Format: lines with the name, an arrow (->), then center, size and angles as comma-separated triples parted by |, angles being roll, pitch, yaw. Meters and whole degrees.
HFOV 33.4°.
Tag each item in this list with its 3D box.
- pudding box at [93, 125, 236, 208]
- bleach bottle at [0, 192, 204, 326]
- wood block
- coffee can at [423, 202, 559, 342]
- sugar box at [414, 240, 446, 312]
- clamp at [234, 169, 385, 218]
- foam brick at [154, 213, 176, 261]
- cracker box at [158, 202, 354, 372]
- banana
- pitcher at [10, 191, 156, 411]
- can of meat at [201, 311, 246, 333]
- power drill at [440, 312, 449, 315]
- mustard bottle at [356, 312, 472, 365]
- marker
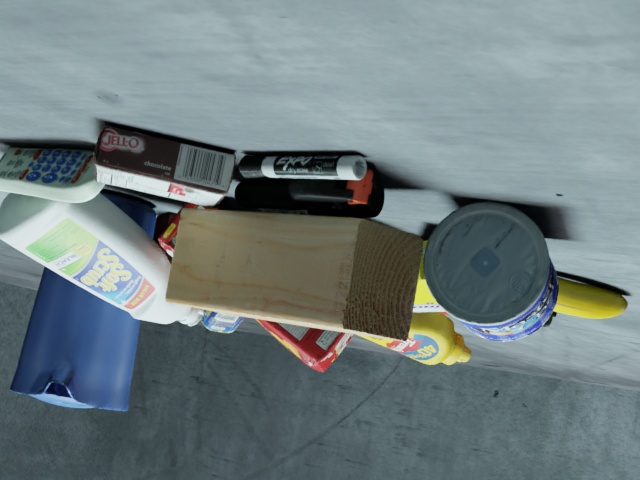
pudding box -> -0.133, -0.060, 0.900 | 0.113, 0.039, 0.090 | 14, 173, -10
bleach bottle -> -0.209, 0.019, 1.116 | 0.103, 0.068, 0.250 | -30, 134, 25
wood block -> -0.025, 0.027, 0.916 | 0.207, 0.090, 0.090 | 5, 173, 41
coffee can -> 0.153, 0.032, 0.933 | 0.103, 0.103, 0.140 | 8, 171, 17
sugar box -> 0.138, 0.040, 1.106 | 0.093, 0.048, 0.176 | -1, 164, 0
clamp -> -0.005, -0.037, 0.897 | 0.120, 0.039, 0.172 | 7, 170, -11
foam brick -> -0.172, 0.012, 1.288 | 0.052, 0.078, 0.051 | 15, 169, -25
cracker box -> -0.063, 0.052, 1.151 | 0.214, 0.072, 0.164 | 37, 174, 7
banana -> 0.270, 0.057, 1.199 | 0.197, 0.037, 0.069 | 16, -160, -13
pitcher -> -0.263, 0.071, 1.229 | 0.149, 0.243, 0.144 | 2, 168, 45
can of meat -> -0.111, 0.054, 1.315 | 0.057, 0.102, 0.084 | 11, 145, -24
power drill -> 0.138, 0.066, 1.331 | 0.184, 0.057, 0.188 | 20, 170, -21
mustard bottle -> 0.102, 0.104, 1.278 | 0.191, 0.058, 0.096 | 25, 151, -22
marker -> -0.017, -0.057, 0.838 | 0.121, 0.020, 0.020 | 3, 169, 39
